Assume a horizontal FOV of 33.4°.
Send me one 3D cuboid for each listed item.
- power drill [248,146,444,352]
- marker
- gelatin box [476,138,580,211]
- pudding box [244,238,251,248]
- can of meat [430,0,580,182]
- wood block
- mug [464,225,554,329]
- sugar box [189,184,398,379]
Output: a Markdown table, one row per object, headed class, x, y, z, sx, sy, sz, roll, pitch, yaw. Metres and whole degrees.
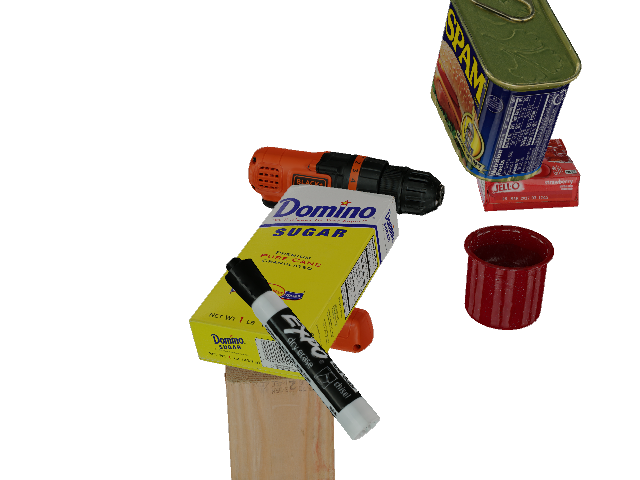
| class | x | y | z | sx | sy | sz | roll | pitch | yaw |
| --- | --- | --- | --- | --- | --- | --- | --- | --- | --- |
| power drill | 0.019 | 0.008 | 1.007 | 0.185 | 0.188 | 0.057 | 10 | 21 | 17 |
| marker | -0.012 | 0.056 | 0.581 | 0.020 | 0.121 | 0.020 | -36 | -19 | -14 |
| gelatin box | 0.163 | -0.054 | 0.854 | 0.073 | 0.030 | 0.089 | -2 | 24 | 3 |
| pudding box | -0.064 | 0.023 | 1.266 | 0.039 | 0.090 | 0.113 | 35 | 32 | 8 |
| can of meat | 0.106 | -0.097 | 0.642 | 0.057 | 0.102 | 0.084 | -7 | -38 | -12 |
| wood block | -0.035 | 0.194 | 0.934 | 0.090 | 0.206 | 0.091 | -3 | 20 | -5 |
| mug | 0.194 | 0.035 | 1.140 | 0.093 | 0.081 | 0.117 | -5 | 30 | -9 |
| sugar box | -0.015 | 0.024 | 0.797 | 0.093 | 0.048 | 0.176 | 8 | 42 | 23 |
